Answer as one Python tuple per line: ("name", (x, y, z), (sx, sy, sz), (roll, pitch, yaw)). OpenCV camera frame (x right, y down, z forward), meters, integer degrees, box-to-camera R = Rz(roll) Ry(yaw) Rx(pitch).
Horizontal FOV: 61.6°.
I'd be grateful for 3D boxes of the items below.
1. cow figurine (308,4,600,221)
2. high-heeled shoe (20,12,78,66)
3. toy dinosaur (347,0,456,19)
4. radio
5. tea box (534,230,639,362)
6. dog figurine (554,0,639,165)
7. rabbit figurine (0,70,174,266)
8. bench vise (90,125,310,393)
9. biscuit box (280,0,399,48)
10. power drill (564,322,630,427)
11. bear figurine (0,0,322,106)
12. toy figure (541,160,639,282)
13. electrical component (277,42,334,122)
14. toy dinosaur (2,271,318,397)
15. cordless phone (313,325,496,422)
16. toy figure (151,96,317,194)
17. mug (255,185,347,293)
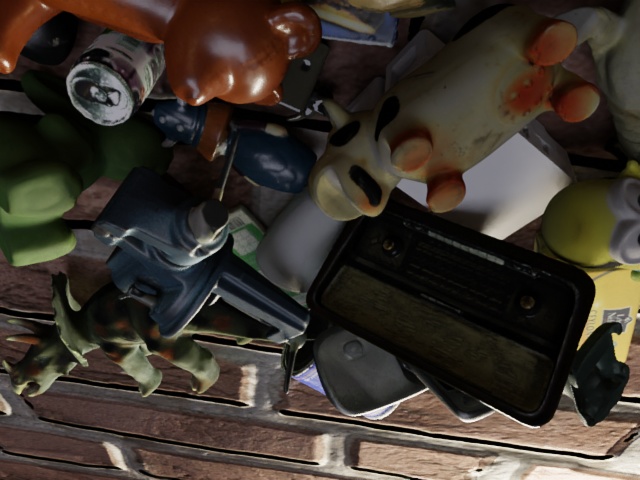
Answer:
("cow figurine", (0.070, -0.083, 0.375), (0.195, 0.127, 0.085), (-37, 123, 20))
("high-heeled shoe", (-0.287, -0.245, 0.402), (0.248, 0.086, 0.145), (46, 158, -10))
("toy dinosaur", (0.054, -0.226, 0.287), (0.472, 0.105, 0.198), (-6, 104, 8))
("radio", (0.115, 0.055, 0.485), (0.230, 0.131, 0.073), (24, 173, 28))
("tea box", (0.291, 0.066, 0.598), (0.098, 0.068, 0.169), (-7, 132, 15))
("dog figurine", (0.269, -0.147, 0.390), (0.172, 0.121, 0.190), (-49, 143, 17))
("rabbit figurine", (-0.228, -0.074, 0.499), (0.159, 0.170, 0.121), (45, 137, 23))
("bench vise", (-0.096, 0.034, 0.512), (0.240, 0.129, 0.223), (36, 136, -21))
("biscuit box", (-0.039, -0.193, 0.396), (0.203, 0.063, 0.059), (7, 133, 2))
("power drill", (0.198, 0.093, 0.563), (0.208, 0.086, 0.231), (15, 142, 51))
("bear figurine", (-0.109, -0.134, 0.338), (0.196, 0.132, 0.120), (35, 155, -16))
("toy figure", (0.271, -0.007, 0.464), (0.180, 0.082, 0.089), (3, 153, -36))
("electrical component", (-0.034, -0.143, 0.462), (0.102, 0.045, 0.078), (16, 107, -10))
("toy dinosaur", (-0.213, 0.098, 0.678), (0.405, 0.131, 0.192), (-19, 130, 21))
("cordless phone", (0.086, 0.151, 0.570), (0.147, 0.184, 0.088), (-15, 111, -18))
("toy figure", (-0.080, -0.092, 0.507), (0.154, 0.058, 0.064), (24, 96, -9))
("mug", (-0.001, -0.002, 0.570), (0.109, 0.081, 0.107), (26, 127, -6))
